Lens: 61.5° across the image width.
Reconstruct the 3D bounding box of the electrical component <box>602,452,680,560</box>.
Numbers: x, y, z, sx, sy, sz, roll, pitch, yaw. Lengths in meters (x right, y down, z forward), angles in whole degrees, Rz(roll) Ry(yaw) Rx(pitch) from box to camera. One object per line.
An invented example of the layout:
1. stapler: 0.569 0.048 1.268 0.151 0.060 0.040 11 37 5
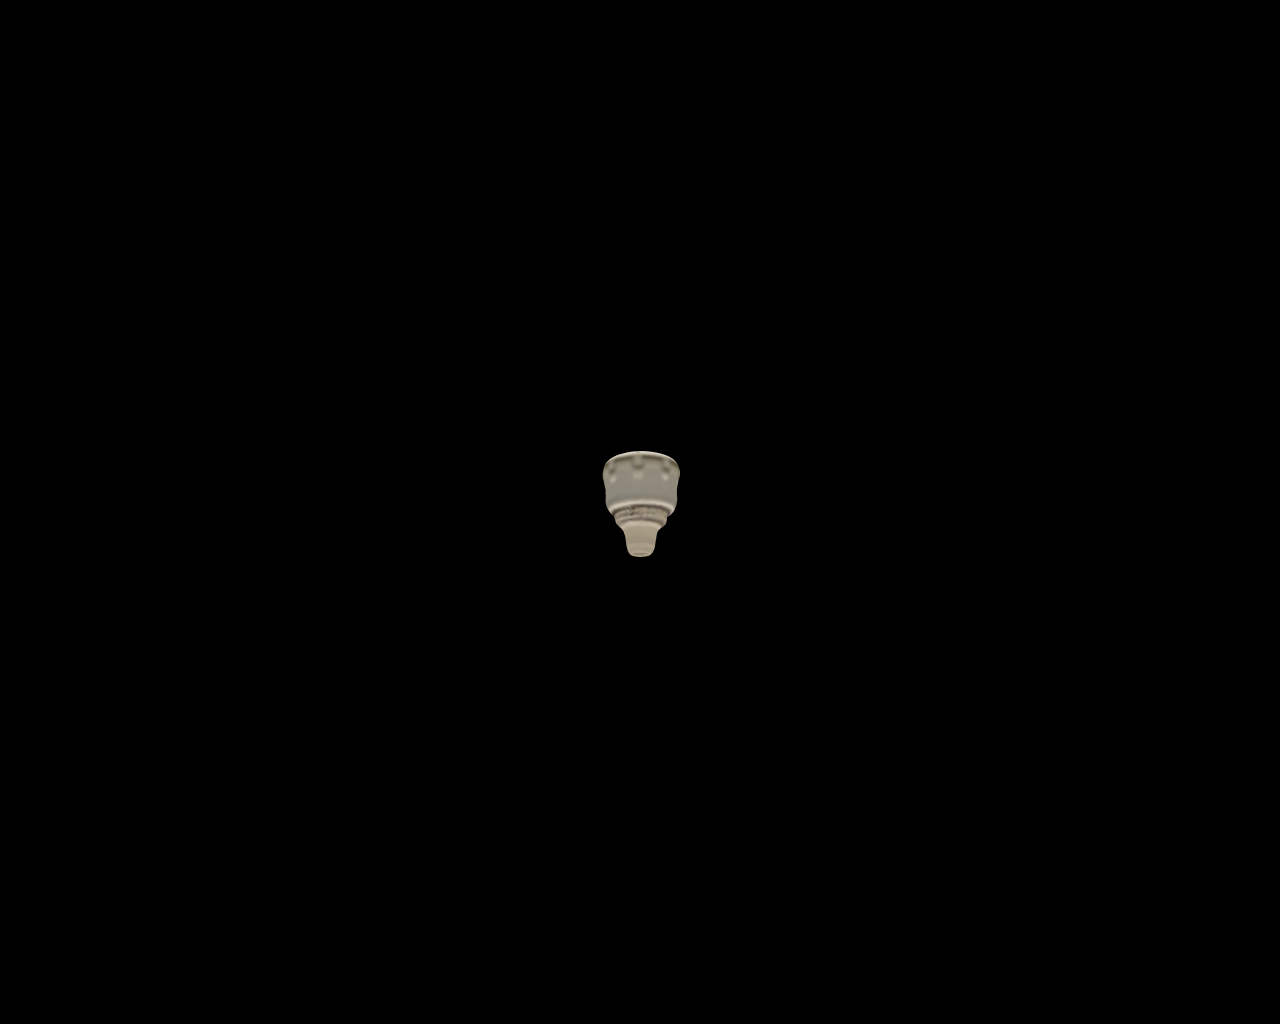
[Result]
1. electrical component: 0.001 -0.003 0.650 0.048 0.062 0.048 0 -19 0
